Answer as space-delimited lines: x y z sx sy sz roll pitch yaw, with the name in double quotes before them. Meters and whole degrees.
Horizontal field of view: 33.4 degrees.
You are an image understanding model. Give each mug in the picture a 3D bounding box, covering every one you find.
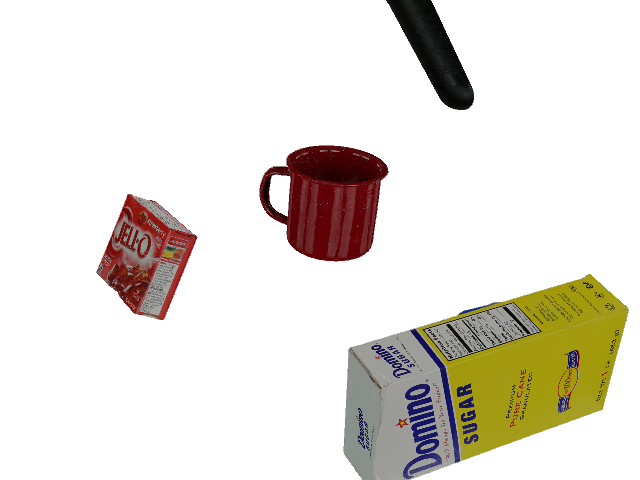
"mug" 0.000 -0.035 0.984 0.117 0.081 0.093 10 26 8

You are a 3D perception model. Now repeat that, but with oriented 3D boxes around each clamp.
"clamp" 0.052 -0.195 0.750 0.210 0.164 0.036 26 -25 -11

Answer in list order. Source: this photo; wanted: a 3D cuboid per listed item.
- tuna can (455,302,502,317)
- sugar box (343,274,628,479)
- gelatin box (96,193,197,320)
"tuna can" 0.141 0.096 0.878 0.085 0.086 0.034 0 -13 -42
"sugar box" 0.102 0.088 0.664 0.176 0.093 0.048 -17 40 -22
"gelatin box" -0.140 0.011 0.850 0.030 0.073 0.089 17 11 -37
